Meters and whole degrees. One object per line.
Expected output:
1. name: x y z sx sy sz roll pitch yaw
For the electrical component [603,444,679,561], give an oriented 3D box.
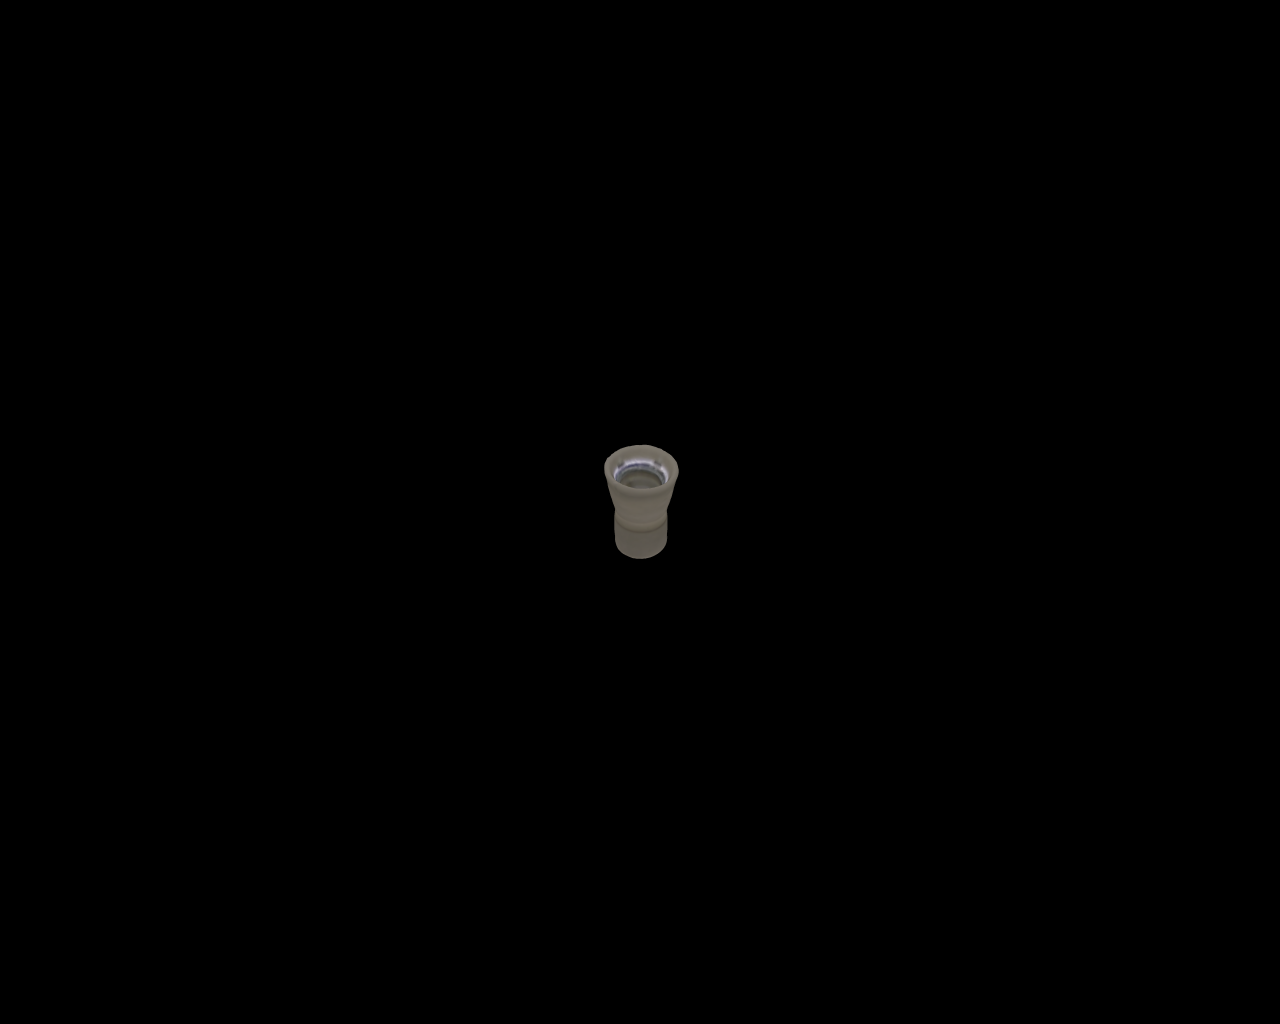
1. electrical component: 0.001 -0.003 0.650 0.044 0.065 0.044 0 41 0
